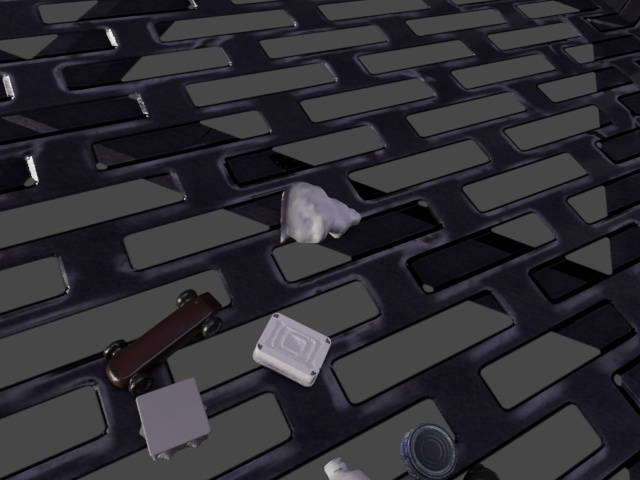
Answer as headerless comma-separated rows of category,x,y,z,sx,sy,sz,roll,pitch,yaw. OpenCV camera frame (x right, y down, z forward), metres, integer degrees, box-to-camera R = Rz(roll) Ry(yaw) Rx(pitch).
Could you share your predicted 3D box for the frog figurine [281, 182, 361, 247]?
frog figurine,0.003,-0.051,1.019,0.159,0.120,0.140,1,35,0
